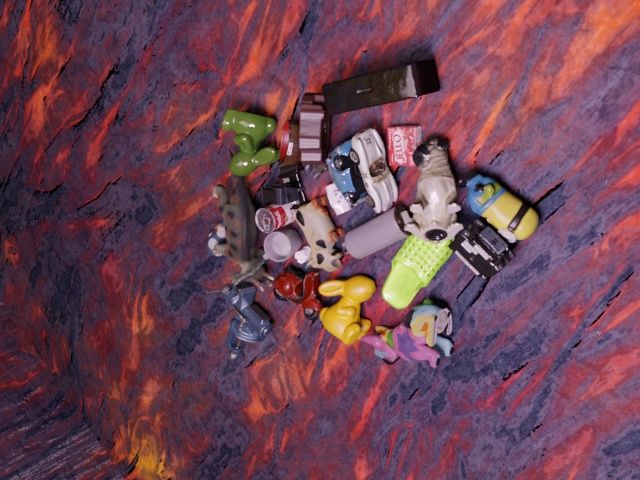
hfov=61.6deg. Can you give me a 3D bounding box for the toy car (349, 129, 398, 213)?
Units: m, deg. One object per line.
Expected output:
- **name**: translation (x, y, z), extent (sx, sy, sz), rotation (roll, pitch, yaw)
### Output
- **toy car**: translation (0.126, -0.156, 1.232), extent (0.056, 0.073, 0.201), rotation (18, 137, 54)

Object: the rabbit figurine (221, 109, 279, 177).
- **rabbit figurine**: translation (-0.181, -0.248, 1.425), extent (0.159, 0.121, 0.170), rotation (16, 102, 7)

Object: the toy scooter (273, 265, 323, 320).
- **toy scooter**: translation (-0.054, 0.126, 1.494), extent (0.184, 0.075, 0.135), rotation (31, 119, 34)

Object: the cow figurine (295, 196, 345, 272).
- **cow figurine**: translation (-0.003, -0.004, 1.408), extent (0.127, 0.085, 0.194), rotation (-24, 94, 34)

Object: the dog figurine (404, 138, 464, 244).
- **dog figurine**: translation (0.250, -0.107, 1.171), extent (0.121, 0.190, 0.172), rotation (6, 145, 2)

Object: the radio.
- **radio**: translation (0.131, -0.326, 1.154), extent (0.230, 0.131, 0.073), rotation (-1, 107, 36)

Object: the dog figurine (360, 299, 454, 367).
- **dog figurine**: translation (0.209, 0.228, 1.331), extent (0.219, 0.108, 0.191), rotation (5, 111, 37)

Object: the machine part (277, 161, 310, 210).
- **machine part**: translation (-0.068, -0.150, 1.429), extent (0.084, 0.039, 0.138), rotation (-9, 100, 33)

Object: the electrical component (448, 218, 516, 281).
- **electrical component**: translation (0.345, 0.020, 1.139), extent (0.115, 0.058, 0.134), rotation (46, 167, 8)

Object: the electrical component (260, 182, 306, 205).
- **electrical component**: translation (-0.088, -0.119, 1.385), extent (0.119, 0.075, 0.047), rotation (10, 111, 34)

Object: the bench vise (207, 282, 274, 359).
- **bench vise**: translation (-0.250, 0.259, 1.667), extent (0.224, 0.129, 0.240), rotation (33, 117, 20)

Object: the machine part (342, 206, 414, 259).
- **machine part**: translation (0.142, -0.016, 1.297), extent (0.243, 0.079, 0.079), rotation (-27, 90, 41)

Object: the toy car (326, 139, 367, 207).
- **toy car**: translation (0.072, -0.168, 1.289), extent (0.103, 0.109, 0.161), rotation (23, 134, 53)

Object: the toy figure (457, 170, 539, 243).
- **toy figure**: translation (0.369, -0.073, 1.112), extent (0.180, 0.082, 0.089), rotation (51, 130, 12)

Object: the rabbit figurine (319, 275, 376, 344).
- **rabbit figurine**: translation (0.080, 0.162, 1.412), extent (0.163, 0.122, 0.173), rotation (39, 113, 30)

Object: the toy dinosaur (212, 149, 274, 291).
- **toy dinosaur**: translation (-0.217, -0.034, 1.493), extent (0.192, 0.131, 0.404), rotation (31, 133, 46)

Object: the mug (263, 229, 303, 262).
- **mug**: translation (-0.099, 0.017, 1.464), extent (0.109, 0.107, 0.081), rotation (-43, 81, 27)

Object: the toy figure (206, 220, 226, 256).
- **toy figure**: translation (-0.299, -0.015, 1.640), extent (0.064, 0.058, 0.154), rotation (24, 128, -19)

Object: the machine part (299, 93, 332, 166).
- **machine part**: translation (-0.008, -0.257, 1.258), extent (0.056, 0.179, 0.179), rotation (4, 112, 8)

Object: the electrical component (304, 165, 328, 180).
- **electrical component**: translation (-0.002, -0.202, 1.370), extent (0.063, 0.021, 0.094), rotation (48, 127, 11)
